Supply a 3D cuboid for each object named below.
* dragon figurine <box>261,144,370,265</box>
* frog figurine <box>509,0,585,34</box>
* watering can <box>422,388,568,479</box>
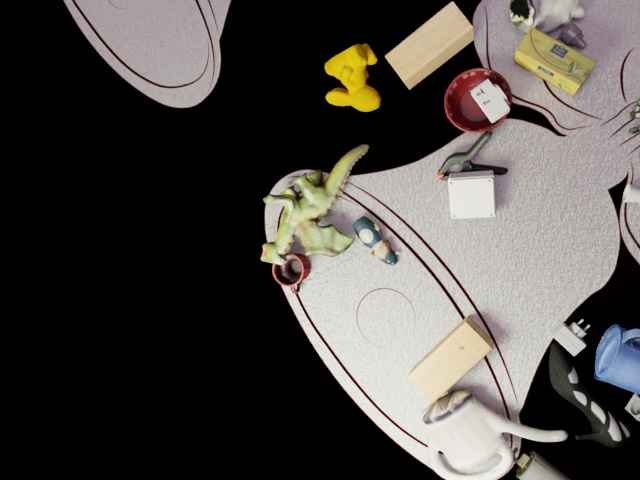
[{"bbox_3d":[0.004,-0.070,1.388,0.410,0.121,0.244,-29,83,2],"label":"dragon figurine"},{"bbox_3d":[0.545,-0.564,1.237,0.160,0.121,0.139,-6,79,-17],"label":"frog figurine"},{"bbox_3d":[0.397,0.466,1.266,0.343,0.105,0.226,-39,79,26],"label":"watering can"}]
